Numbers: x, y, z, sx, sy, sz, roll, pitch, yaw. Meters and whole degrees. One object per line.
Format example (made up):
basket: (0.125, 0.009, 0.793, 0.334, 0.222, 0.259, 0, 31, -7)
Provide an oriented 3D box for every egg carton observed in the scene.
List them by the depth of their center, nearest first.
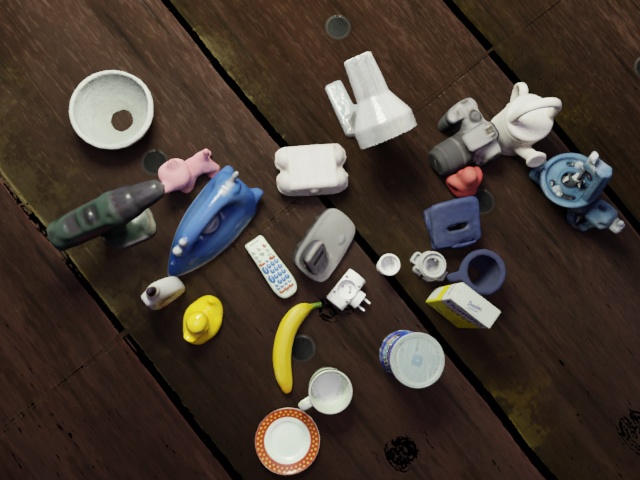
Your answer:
egg carton: (-0.017, -0.145, 1.194, 0.150, 0.069, 0.107, -6, 84, -4)

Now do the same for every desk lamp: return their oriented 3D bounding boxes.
desk lamp: (0.094, -0.269, 1.143, 0.118, 0.213, 0.203, -25, 85, -6)

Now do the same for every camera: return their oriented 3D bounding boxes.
camera: (0.293, -0.208, 1.204, 0.137, 0.100, 0.143, -30, 86, -6)

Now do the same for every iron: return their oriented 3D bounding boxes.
iron: (-0.228, -0.031, 1.132, 0.118, 0.141, 0.258, 37, 83, 2)

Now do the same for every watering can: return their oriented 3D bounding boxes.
watering can: (0.425, -0.238, 1.168, 0.101, 0.194, 0.173, -28, 85, -6)

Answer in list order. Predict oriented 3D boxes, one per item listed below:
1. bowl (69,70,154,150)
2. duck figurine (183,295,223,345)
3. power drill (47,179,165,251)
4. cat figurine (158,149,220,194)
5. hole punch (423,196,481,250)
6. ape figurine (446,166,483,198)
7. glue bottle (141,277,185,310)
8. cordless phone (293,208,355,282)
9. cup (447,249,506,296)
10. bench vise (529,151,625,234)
bowl: (-0.420, -0.259, 1.182, 0.167, 0.074, 0.167, 0, 83, -3)
duck figurine: (-0.237, 0.159, 1.138, 0.077, 0.086, 0.105, 29, 83, 1)
power drill: (-0.385, -0.043, 1.091, 0.229, 0.208, 0.075, -24, 85, -6)
cat figurine: (-0.271, -0.143, 1.155, 0.128, 0.117, 0.067, -35, 86, -6)
hole punch: (0.280, -0.033, 1.187, 0.108, 0.091, 0.101, -13, 84, -5)
ape figurine: (0.307, -0.128, 1.199, 0.078, 0.092, 0.076, 1, 83, -3)
glue bottle: (-0.308, 0.101, 1.096, 0.078, 0.173, 0.037, -40, 87, -7)
cordless phone: (0.010, 0.004, 1.120, 0.094, 0.185, 0.148, 30, 83, 1)
cup: (0.309, 0.071, 1.175, 0.118, 0.095, 0.092, -10, 84, -4)
bench vise: (0.544, -0.107, 1.146, 0.207, 0.219, 0.121, 27, 83, 0)
